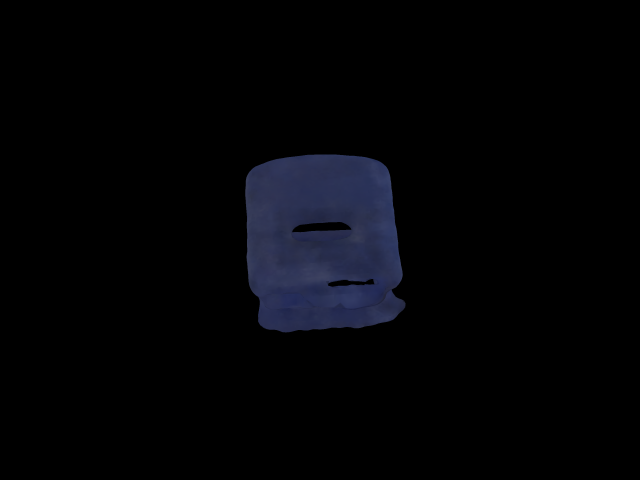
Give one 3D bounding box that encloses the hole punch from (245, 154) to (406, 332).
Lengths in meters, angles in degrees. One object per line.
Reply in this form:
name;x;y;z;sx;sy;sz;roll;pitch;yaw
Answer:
hole punch;0.004;0.001;0.400;0.108;0.091;0.101;-4;43;-4
